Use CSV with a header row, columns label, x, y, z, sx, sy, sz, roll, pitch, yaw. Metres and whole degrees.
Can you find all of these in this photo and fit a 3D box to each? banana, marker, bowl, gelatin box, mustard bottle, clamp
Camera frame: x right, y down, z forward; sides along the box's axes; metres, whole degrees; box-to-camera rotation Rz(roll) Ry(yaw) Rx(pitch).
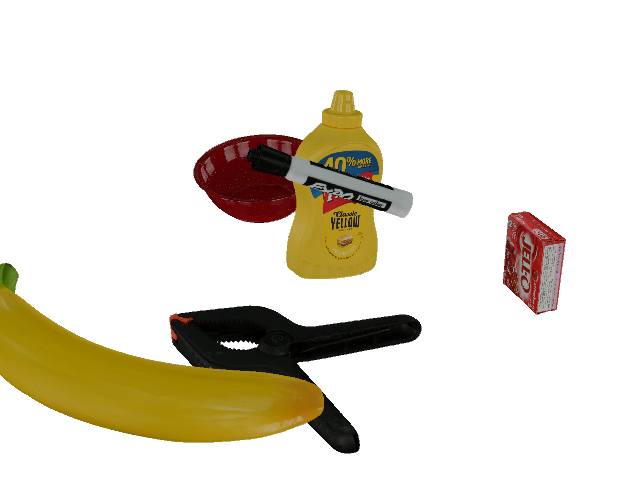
label,x,y,z,sx,sy,sz,roll,pitch,yaw
banana,-0.098,0.061,0.522,0.198,0.069,0.037,21,-38,17
marker,0.007,-0.041,0.733,0.121,0.020,0.020,17,-6,-19
bowl,-0.073,-0.068,1.307,0.162,0.055,0.162,-2,34,1
gelatin box,0.229,0.023,1.152,0.030,0.089,0.073,-10,29,-18
mustard bottle,0.017,-0.059,1.097,0.096,0.192,0.058,-5,20,-24
clamp,-0.027,0.092,0.897,0.210,0.036,0.164,16,36,25
